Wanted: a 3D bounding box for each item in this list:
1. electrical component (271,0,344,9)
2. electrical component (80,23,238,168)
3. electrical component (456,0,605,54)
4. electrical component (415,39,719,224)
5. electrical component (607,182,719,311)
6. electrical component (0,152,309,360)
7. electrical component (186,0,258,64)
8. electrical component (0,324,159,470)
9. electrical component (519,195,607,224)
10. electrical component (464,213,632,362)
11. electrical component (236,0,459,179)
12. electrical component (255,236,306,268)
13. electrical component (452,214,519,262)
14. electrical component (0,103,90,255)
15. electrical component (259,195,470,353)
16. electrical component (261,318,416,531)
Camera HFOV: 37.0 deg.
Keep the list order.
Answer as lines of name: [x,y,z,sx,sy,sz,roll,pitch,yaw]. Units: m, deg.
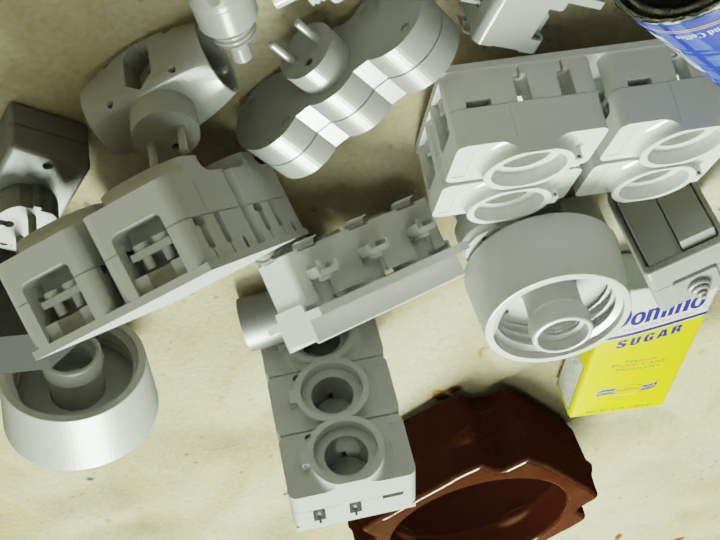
electrical component: [-0.019,-0.157,0.570,0.061,0.035,0.035,-23,141,14]
electrical component: [-0.108,-0.087,0.589,0.077,0.079,0.043,-26,141,13]
electrical component: [0.089,-0.157,0.600,0.081,0.042,0.063,5,141,-24]
electrical component: [0.137,-0.084,0.664,0.186,0.060,0.105,-9,162,-8]
electrical component: [0.225,-0.022,0.768,0.062,0.096,0.061,-26,141,13]
electrical component: [-0.111,-0.016,0.615,0.105,0.060,0.186,-26,-179,14]
electrical component: [-0.071,-0.136,0.577,0.035,0.035,0.061,-16,144,1]
electrical component: [-0.196,0.077,0.743,0.108,0.108,0.060,-7,135,-11]
electrical component: [0.148,-0.009,0.787,0.062,0.061,0.096,-12,142,-3]
electrical component: [0.128,0.020,0.718,0.108,0.060,0.108,-6,142,-5]
electrical component: [-0.019,-0.114,0.607,0.138,0.052,0.074,-34,138,22]
electrical component: [-0.050,-0.007,0.738,0.040,0.040,0.078,-33,139,21]
electrical component: [0.085,-0.035,0.737,0.045,0.055,0.045,-9,141,-7]
electrical component: [-0.194,-0.038,0.624,0.047,0.075,0.083,15,133,-33]
electrical component: [0.000,0.000,0.708,0.121,0.063,0.079,-24,180,-31]
electrical component: [-0.019,0.104,0.796,0.089,0.150,0.061,-11,143,-5]
